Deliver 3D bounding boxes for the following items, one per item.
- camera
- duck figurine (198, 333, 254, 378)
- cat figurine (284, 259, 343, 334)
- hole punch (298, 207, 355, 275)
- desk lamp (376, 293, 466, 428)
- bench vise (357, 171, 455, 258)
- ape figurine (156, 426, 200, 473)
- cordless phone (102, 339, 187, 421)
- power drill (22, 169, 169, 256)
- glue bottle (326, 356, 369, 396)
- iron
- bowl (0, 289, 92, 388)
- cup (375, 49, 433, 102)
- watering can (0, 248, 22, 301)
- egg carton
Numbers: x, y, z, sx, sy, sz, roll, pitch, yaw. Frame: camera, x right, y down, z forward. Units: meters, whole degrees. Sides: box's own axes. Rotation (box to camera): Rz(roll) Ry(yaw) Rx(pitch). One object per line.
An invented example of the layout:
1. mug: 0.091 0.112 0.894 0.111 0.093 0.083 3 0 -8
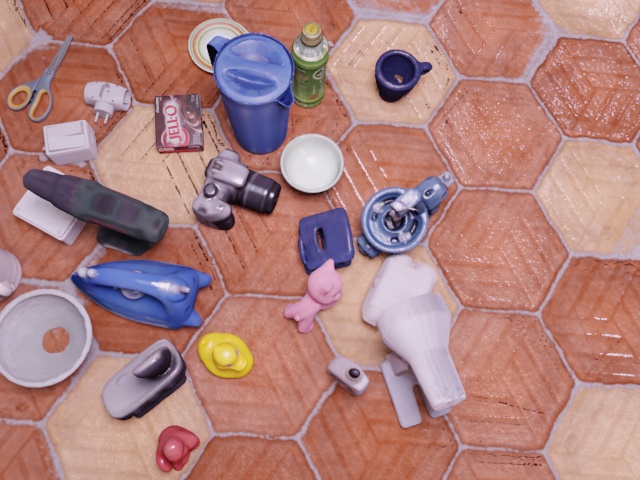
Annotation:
1. camera: -0.151 -0.088 1.074 0.137 0.101 0.143 21 75 2
2. duck figurine: -0.168 0.200 1.004 0.104 0.086 0.077 29 75 4
3. cat figurine: -0.006 0.100 1.025 0.067 0.118 0.128 40 76 7
4. hole punch: 0.010 0.004 1.065 0.101 0.091 0.108 -9 76 -6
5. desk lamp: 0.171 0.205 0.959 0.118 0.213 0.203 -17 77 -8
6. bench vise: 0.155 -0.070 1.028 0.121 0.220 0.207 33 75 5
7. ape figurine: -0.241 0.348 0.956 0.078 0.092 0.076 -20 77 -9
8. cordless phone: -0.298 0.227 0.936 0.148 0.185 0.094 -42 81 -13
9. power drill: -0.367 -0.041 0.991 0.229 0.208 0.076 17 75 1
10. glue bottle: 0.052 0.228 0.966 0.078 0.173 0.037 40 76 7
11. iron: -0.329 0.078 0.996 0.258 0.141 0.119 10 75 -1
12. bowl: -0.471 0.172 0.996 0.167 0.075 0.167 1 75 -4
13. cup: 0.163 -0.326 1.161 0.118 0.095 0.091 -12 76 -7
14. watering can: -0.600 0.040 0.961 0.173 0.194 0.101 11 75 -1
15. egg carton: 0.146 0.100 1.060 0.107 0.069 0.150 25 75 3
